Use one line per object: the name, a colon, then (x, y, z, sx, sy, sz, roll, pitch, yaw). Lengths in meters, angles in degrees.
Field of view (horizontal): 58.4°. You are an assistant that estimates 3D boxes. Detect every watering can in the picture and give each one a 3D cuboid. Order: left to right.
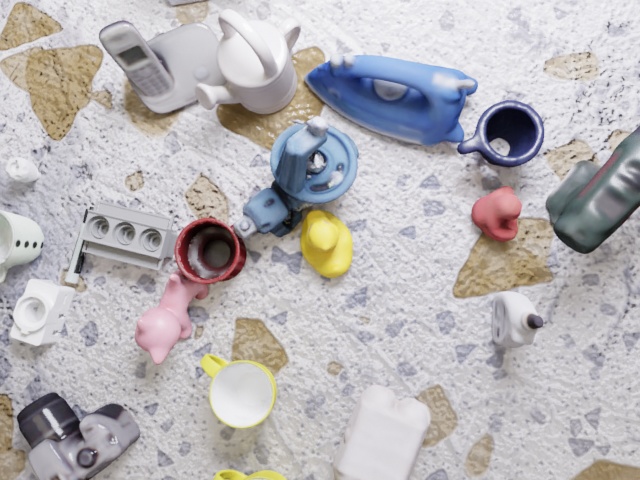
watering can: (-0.096, -0.248, 0.801, 0.101, 0.194, 0.173, 25, 86, 7)

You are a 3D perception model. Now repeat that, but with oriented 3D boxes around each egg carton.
egg carton: (0.084, 0.283, 0.796, 0.107, 0.069, 0.150, 20, 86, 6)

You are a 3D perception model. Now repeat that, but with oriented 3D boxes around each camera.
camera: (-0.359, 0.280, 0.813, 0.143, 0.101, 0.137, -38, 83, 0)

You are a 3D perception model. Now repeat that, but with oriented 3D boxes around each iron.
iron: (0.094, -0.222, 0.811, 0.258, 0.141, 0.119, 15, 85, 6)

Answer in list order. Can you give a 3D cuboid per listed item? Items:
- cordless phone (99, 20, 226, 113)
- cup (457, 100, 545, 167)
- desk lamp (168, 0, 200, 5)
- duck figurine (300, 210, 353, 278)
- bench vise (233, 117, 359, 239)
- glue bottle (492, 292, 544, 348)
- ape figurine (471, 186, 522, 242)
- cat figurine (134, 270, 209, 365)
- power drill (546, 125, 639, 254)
cordless phone: (-0.218, -0.266, 0.817, 0.147, 0.185, 0.094, -27, 83, 1)
cup: (0.248, -0.136, 0.814, 0.117, 0.095, 0.092, -18, 83, 2)
desk lamp: (-0.157, -0.443, 0.816, 0.203, 0.213, 0.118, -10, 83, 3)
duck figurine: (0.008, 0.003, 0.822, 0.077, 0.086, 0.104, -21, 83, 2)
bench vise: (-0.027, -0.077, 0.765, 0.121, 0.220, 0.207, 29, 87, 7)
glue bottle: (0.261, 0.106, 0.749, 0.037, 0.173, 0.078, 4, 84, 5)
ape figurine: (0.256, -0.041, 0.805, 0.076, 0.092, 0.078, 20, 86, 6)
cat figurine: (-0.219, 0.106, 0.812, 0.067, 0.118, 0.128, 18, 86, 6)
power drill: (0.379, -0.079, 0.741, 0.075, 0.208, 0.230, 39, 88, 7)
